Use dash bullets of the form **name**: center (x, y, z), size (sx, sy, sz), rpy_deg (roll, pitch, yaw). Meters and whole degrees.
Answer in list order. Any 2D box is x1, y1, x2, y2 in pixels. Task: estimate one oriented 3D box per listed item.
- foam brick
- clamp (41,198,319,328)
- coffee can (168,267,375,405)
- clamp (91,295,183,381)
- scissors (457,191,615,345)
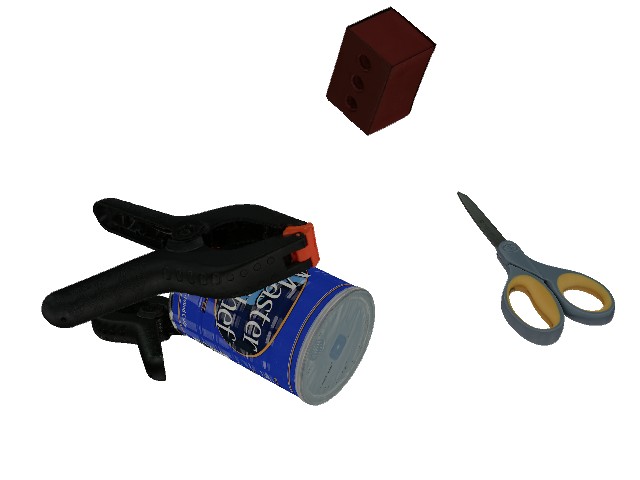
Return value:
- **foam brick**: center (0.046, -0.132, 0.833), size (0.051, 0.053, 0.078), rpy_deg (-32, -25, -33)
- **clamp**: center (-0.090, 0.014, 0.672), size (0.172, 0.039, 0.120), rpy_deg (0, 43, 21)
- **coffee can**: center (-0.040, 0.061, 0.887), size (0.140, 0.103, 0.102), rpy_deg (25, 12, 28)
- **clamp**: center (-0.173, 0.089, 1.091), size (0.210, 0.036, 0.164), rpy_deg (10, 19, 33)
- **scissors**: center (0.175, 0.015, 0.871), size (0.096, 0.016, 0.202), rpy_deg (0, 36, -4)
